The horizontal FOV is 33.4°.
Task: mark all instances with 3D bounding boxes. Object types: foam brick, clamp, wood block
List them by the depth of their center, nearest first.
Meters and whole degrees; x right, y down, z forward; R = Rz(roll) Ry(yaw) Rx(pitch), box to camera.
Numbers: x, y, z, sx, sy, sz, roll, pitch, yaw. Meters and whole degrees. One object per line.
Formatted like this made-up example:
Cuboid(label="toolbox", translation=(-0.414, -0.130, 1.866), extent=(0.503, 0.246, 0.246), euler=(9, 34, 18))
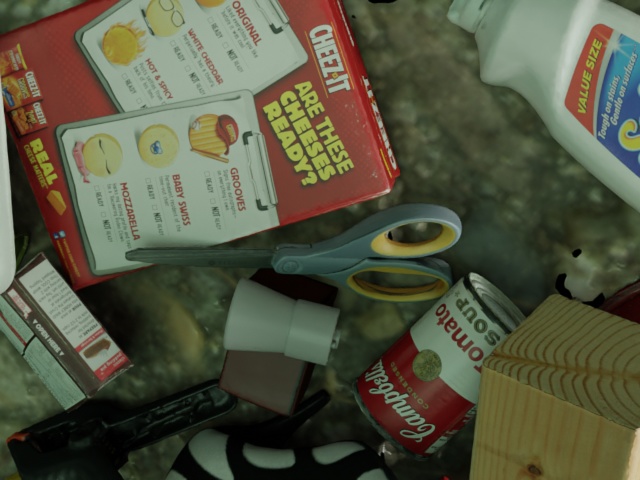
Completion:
Cuboid(label="wood block", translation=(0.142, 0.150, 0.608), extent=(0.091, 0.090, 0.206), euler=(21, 126, 31))
Cuboid(label="foam brick", translation=(-0.027, 0.063, 0.684), extent=(0.051, 0.053, 0.078), euler=(18, 104, 7))
Cuboid(label="clamp", translation=(-0.136, 0.132, 0.706), extent=(0.172, 0.120, 0.039), euler=(0, 118, 41))

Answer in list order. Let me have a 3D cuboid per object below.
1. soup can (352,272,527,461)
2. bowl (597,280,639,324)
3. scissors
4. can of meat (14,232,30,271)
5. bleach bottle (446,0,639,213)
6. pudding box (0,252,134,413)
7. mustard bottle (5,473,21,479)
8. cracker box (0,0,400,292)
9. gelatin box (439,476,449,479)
Cuboid(label="soup can", translation=(0.079, 0.078, 0.657), extent=(0.068, 0.068, 0.102), euler=(44, 106, 0))
Cuboid(label="bowl", translation=(0.227, 0.101, 0.639), extent=(0.162, 0.055, 0.162), euler=(2, 102, 11))
Cuboid(label="scissors", translation=(-0.004, 0.001, 0.628), extent=(0.201, 0.016, 0.096), euler=(11, 138, -21))
Cuboid(label="can of meat", translation=(-0.259, 0.020, 0.721), extent=(0.084, 0.057, 0.102), euler=(31, 106, 5))
Cuboid(label="bleach bottle", translation=(0.181, -0.067, 0.609), extent=(0.251, 0.068, 0.103), euler=(33, 106, 6))
Cuboid(label="pudding box", translation=(-0.170, 0.063, 0.688), extent=(0.039, 0.114, 0.090), euler=(-41, 93, -22))
Cuboid(label="mustard bottle", translation=(-0.200, 0.208, 0.679), extent=(0.096, 0.191, 0.058), euler=(4, 103, 11))
Cuboid(label="cracker box", translation=(-0.078, -0.078, 0.655), extent=(0.214, 0.072, 0.164), euler=(-17, 99, 14))
Cuboid(label="gelatin box", translation=(0.060, 0.204, 0.686), extent=(0.030, 0.073, 0.089), euler=(41, 106, -1))
